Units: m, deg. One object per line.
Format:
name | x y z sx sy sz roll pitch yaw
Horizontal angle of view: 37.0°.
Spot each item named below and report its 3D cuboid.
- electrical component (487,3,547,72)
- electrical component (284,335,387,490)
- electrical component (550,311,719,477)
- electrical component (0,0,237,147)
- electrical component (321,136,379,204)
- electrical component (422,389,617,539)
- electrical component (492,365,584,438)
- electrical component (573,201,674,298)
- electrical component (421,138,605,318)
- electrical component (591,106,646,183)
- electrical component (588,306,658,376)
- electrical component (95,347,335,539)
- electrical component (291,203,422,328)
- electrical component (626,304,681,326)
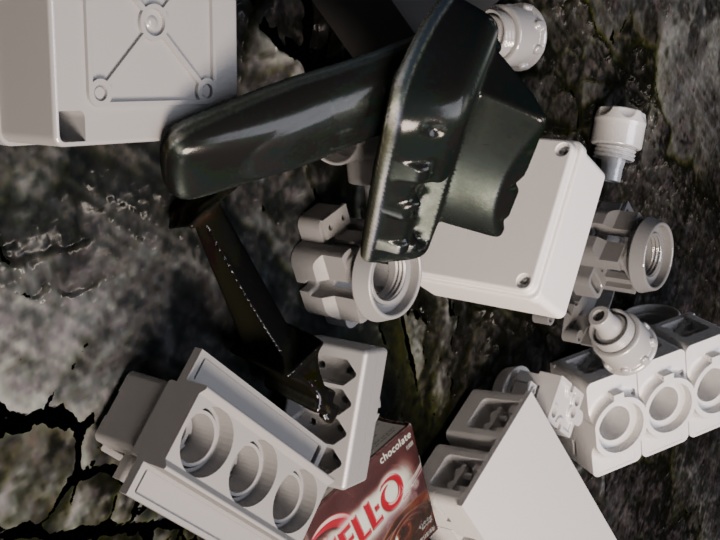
electrical component | 0.096 -0.163 0.748 0.062 0.048 0.048 -8 103 -43
electrical component | -0.011 0.085 0.664 0.076 0.047 0.083 4 95 -70
electrical component | 0.247 0.106 0.924 0.150 0.062 0.089 -17 113 -19
electrical component | -0.112 -0.113 0.492 0.109 0.056 0.108 -12 107 -49
electrical component | 0.009 -0.075 0.657 0.077 0.044 0.079 -24 115 -46
electrical component | 0.119 0.191 0.816 0.105 0.060 0.186 -52 125 -31
electrical component | 0.137 0.101 0.842 0.066 0.055 0.048 38 68 -47
electrical component | 0.201 -0.014 0.817 0.058 0.057 0.078 50 60 -44
electrical component | 0.094 -0.032 0.720 0.056 0.109 0.108 31 73 -52
electrical component | 0.216 -0.105 0.907 0.043 0.043 0.062 7 93 -51
electrical component | 0.200 0.050 0.841 0.062 0.048 0.048 41 66 -39
electrical component | -0.077 0.101 0.574 0.121 0.063 0.078 46 62 -45
electrical component | 0.000 0.000 0.652 0.058 0.057 0.078 -40 126 -39
electrical component | 0.269 0.067 0.992 0.078 0.058 0.057 -15 110 -22
